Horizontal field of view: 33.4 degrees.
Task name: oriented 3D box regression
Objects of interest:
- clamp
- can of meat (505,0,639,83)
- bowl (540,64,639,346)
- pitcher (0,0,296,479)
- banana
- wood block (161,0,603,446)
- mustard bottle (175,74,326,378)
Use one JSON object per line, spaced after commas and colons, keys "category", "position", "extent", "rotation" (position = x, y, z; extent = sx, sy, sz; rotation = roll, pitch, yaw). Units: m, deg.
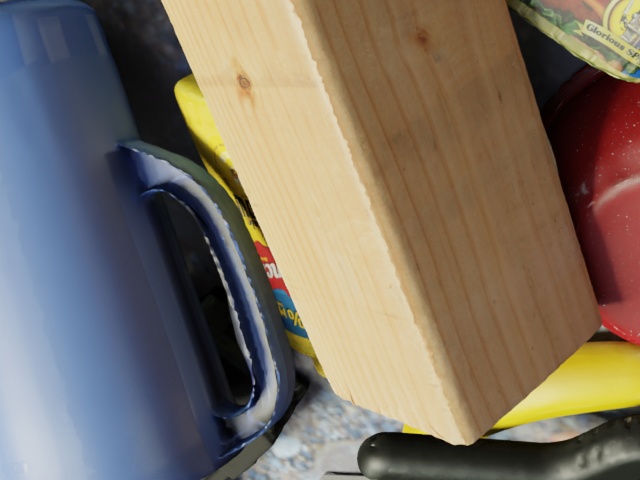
{"category": "clamp", "position": [0.135, 0.120, 0.542], "extent": [0.210, 0.036, 0.164], "rotation": [-24, 136, 35]}
{"category": "can of meat", "position": [0.109, -0.118, 0.391], "extent": [0.102, 0.057, 0.084], "rotation": [36, 136, 1]}
{"category": "bowl", "position": [0.158, -0.003, 0.451], "extent": [0.162, 0.055, 0.162], "rotation": [14, 129, 19]}
{"category": "pitcher", "position": [-0.120, 0.008, 0.526], "extent": [0.145, 0.149, 0.243], "rotation": [-4, 102, 68]}
{"category": "banana", "position": [0.104, 0.087, 0.564], "extent": [0.069, 0.037, 0.198], "rotation": [23, 143, -29]}
{"category": "wood block", "position": [0.026, -0.034, 0.420], "extent": [0.091, 0.090, 0.206], "rotation": [13, 132, 53]}
{"category": "mustard bottle", "position": [-0.004, 0.001, 0.536], "extent": [0.096, 0.058, 0.191], "rotation": [12, 132, 42]}
